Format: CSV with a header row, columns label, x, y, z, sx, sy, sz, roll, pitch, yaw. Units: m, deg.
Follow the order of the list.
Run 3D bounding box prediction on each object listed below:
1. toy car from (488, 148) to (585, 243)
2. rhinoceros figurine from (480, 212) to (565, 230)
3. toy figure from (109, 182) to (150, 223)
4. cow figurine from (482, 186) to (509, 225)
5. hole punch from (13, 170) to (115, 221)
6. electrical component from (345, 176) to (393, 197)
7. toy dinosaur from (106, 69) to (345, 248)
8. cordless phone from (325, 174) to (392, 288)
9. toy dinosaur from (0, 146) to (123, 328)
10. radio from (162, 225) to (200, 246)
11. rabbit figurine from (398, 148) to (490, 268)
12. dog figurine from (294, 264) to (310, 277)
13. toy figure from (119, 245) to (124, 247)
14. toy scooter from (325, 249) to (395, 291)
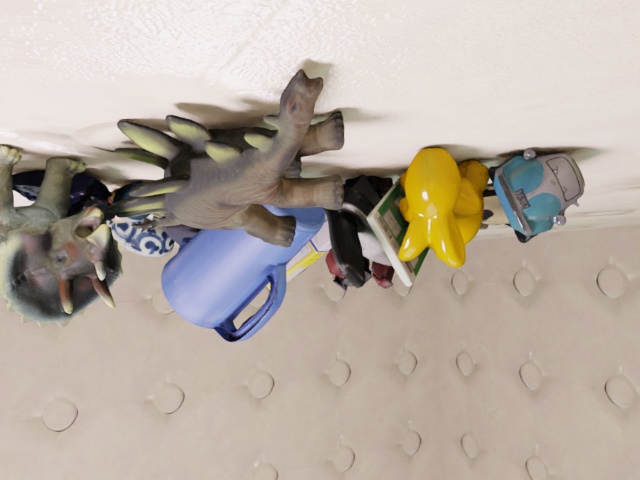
label,x,y,z,sx,sy,sz,roll,pitch,yaw
toy car,0.291,-0.066,0.706,0.103,0.109,0.161,-24,176,26
rhinoceros figurine,0.418,-0.058,1.144,0.190,0.073,0.112,-4,175,18
toy figure,-0.295,-0.054,0.816,0.155,0.064,0.058,-8,-143,53
cow figurine,0.303,-0.059,0.951,0.127,0.085,0.195,-8,-177,-36
hole punch,-0.338,-0.051,0.706,0.116,0.092,0.142,-27,176,-13
electrical component,0.070,-0.073,0.842,0.102,0.045,0.078,-4,175,26
toy dinosaur,-0.113,-0.057,0.560,0.198,0.105,0.471,7,165,-21
cordless phone,0.063,0.012,0.738,0.089,0.184,0.146,-31,124,20
toy dinosaur,-0.380,0.004,0.580,0.405,0.192,0.131,-4,174,10
radio,-0.186,-0.029,0.929,0.131,0.073,0.229,-1,167,-3
rabbit figurine,0.144,-0.047,0.690,0.122,0.162,0.173,9,163,21
dog figurine,-0.002,-0.003,0.957,0.219,0.191,0.108,12,-177,32
toy figure,-0.384,-0.028,0.985,0.089,0.082,0.180,19,-162,37
toy scooter,0.086,0.043,0.982,0.184,0.135,0.075,-25,134,31
